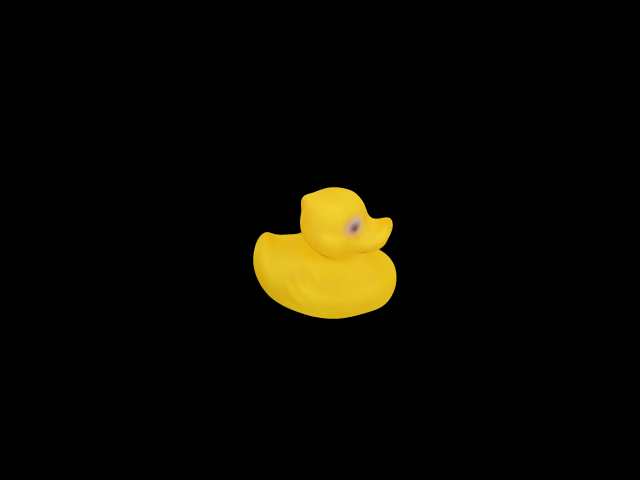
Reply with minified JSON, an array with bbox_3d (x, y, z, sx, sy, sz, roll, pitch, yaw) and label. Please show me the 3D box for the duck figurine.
[{"bbox_3d":[0.004,0.001,0.400,0.104,0.086,0.077,6,43,7],"label":"duck figurine"}]
